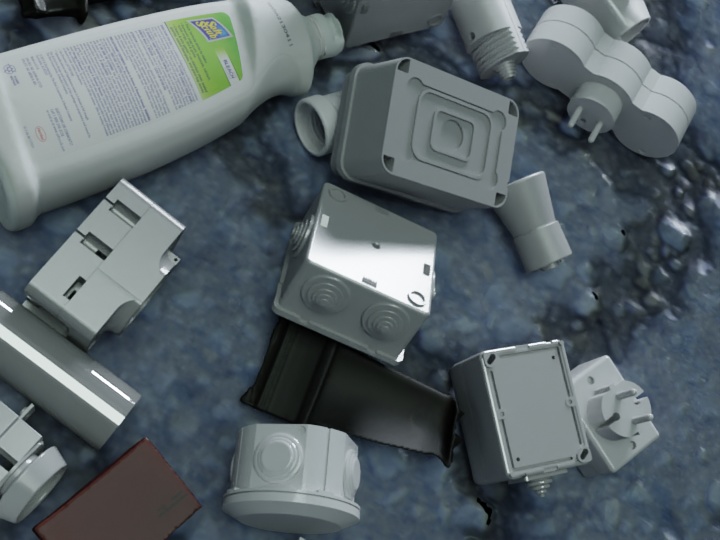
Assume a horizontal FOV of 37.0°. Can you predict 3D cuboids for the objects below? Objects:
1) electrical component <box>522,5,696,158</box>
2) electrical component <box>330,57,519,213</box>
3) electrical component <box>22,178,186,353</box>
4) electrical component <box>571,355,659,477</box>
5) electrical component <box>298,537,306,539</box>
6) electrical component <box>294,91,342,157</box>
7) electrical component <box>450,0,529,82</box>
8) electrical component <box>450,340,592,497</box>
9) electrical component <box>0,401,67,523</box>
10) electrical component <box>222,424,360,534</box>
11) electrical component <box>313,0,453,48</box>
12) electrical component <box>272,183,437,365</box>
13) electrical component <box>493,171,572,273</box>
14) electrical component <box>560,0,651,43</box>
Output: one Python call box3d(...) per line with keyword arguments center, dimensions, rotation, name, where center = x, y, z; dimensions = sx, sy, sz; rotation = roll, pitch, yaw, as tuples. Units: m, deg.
box3d(center=(0.178, -0.127, 0.795), dimensions=(0.138, 0.052, 0.073), rotation=(35, 66, -7), name="electrical component")
box3d(center=(0.043, -0.087, 0.710), dimensions=(0.113, 0.057, 0.078), rotation=(14, 82, -37), name="electrical component")
box3d(center=(-0.149, 0.001, 0.643), dimensions=(0.056, 0.050, 0.089), rotation=(38, 66, -5), name="electrical component")
box3d(center=(0.167, 0.095, 0.713), dimensions=(0.047, 0.077, 0.065), rotation=(-31, 87, -25), name="electrical component")
box3d(center=(-0.041, 0.195, 0.621), dimensions=(0.058, 0.057, 0.078), rotation=(32, 67, -9), name="electrical component")
box3d(center=(-0.015, -0.102, 0.727), dimensions=(0.046, 0.040, 0.040), rotation=(-23, 83, -29), name="electrical component")
box3d(center=(0.095, -0.176, 0.785), dimensions=(0.043, 0.043, 0.081), rotation=(-17, 80, -23), name="electrical component")
box3d(center=(0.103, 0.100, 0.698), dimensions=(0.062, 0.061, 0.096), rotation=(-7, 77, -21), name="electrical component")
box3d(center=(-0.198, 0.107, 0.598), dimensions=(0.055, 0.048, 0.066), rotation=(39, 66, 3), name="electrical component")
box3d(center=(-0.039, 0.124, 0.631), dimensions=(0.080, 0.080, 0.051), rotation=(12, 65, -16), name="electrical component")
box3d(center=(0.024, -0.203, 0.739), dimensions=(0.100, 0.099, 0.048), rotation=(-19, 69, -23), name="electrical component")
box3d(center=(0.000, 0.000, 0.677), dimensions=(0.100, 0.048, 0.099), rotation=(24, 38, -12), name="electrical component")
box3d(center=(0.121, -0.031, 0.755), dimensions=(0.044, 0.044, 0.065), rotation=(-22, 88, -24), name="electrical component")
box3d(center=(0.189, -0.215, 0.807), dimensions=(0.044, 0.079, 0.077), rotation=(-29, 79, -38), name="electrical component")
